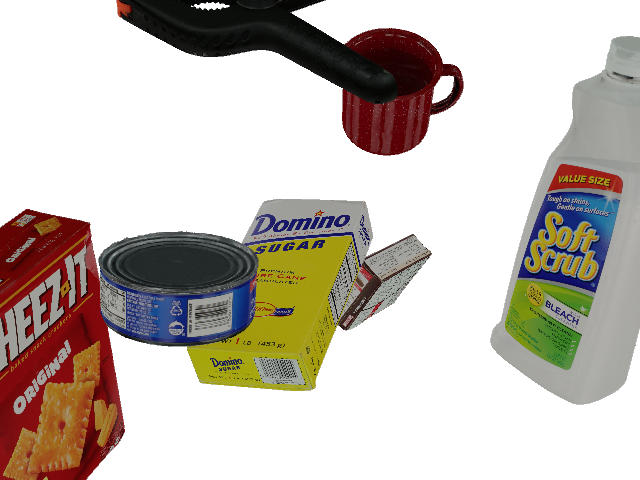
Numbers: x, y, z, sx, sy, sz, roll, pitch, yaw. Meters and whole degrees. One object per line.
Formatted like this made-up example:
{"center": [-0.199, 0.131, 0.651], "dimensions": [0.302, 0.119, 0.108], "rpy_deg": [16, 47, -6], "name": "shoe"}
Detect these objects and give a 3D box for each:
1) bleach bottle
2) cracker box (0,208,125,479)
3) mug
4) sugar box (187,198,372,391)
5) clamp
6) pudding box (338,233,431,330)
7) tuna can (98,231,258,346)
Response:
{"center": [0.180, -0.016, 0.717], "dimensions": [0.068, 0.251, 0.103], "rpy_deg": [-19, 37, -31], "name": "bleach bottle"}
{"center": [-0.229, 0.109, 0.819], "dimensions": [0.072, 0.214, 0.164], "rpy_deg": [10, 32, 21], "name": "cracker box"}
{"center": [0.073, -0.134, 0.976], "dimensions": [0.117, 0.093, 0.081], "rpy_deg": [-9, -37, -8], "name": "mug"}
{"center": [-0.027, 0.036, 0.825], "dimensions": [0.093, 0.048, 0.176], "rpy_deg": [2, 43, 20], "name": "sugar box"}
{"center": [-0.039, -0.155, 0.744], "dimensions": [0.210, 0.164, 0.036], "rpy_deg": [0, -42, -3], "name": "clamp"}
{"center": [0.066, 0.047, 1.210], "dimensions": [0.039, 0.090, 0.113], "rpy_deg": [44, 36, 15], "name": "pudding box"}
{"center": [-0.077, 0.025, 0.580], "dimensions": [0.086, 0.034, 0.086], "rpy_deg": [3, 20, -1], "name": "tuna can"}
